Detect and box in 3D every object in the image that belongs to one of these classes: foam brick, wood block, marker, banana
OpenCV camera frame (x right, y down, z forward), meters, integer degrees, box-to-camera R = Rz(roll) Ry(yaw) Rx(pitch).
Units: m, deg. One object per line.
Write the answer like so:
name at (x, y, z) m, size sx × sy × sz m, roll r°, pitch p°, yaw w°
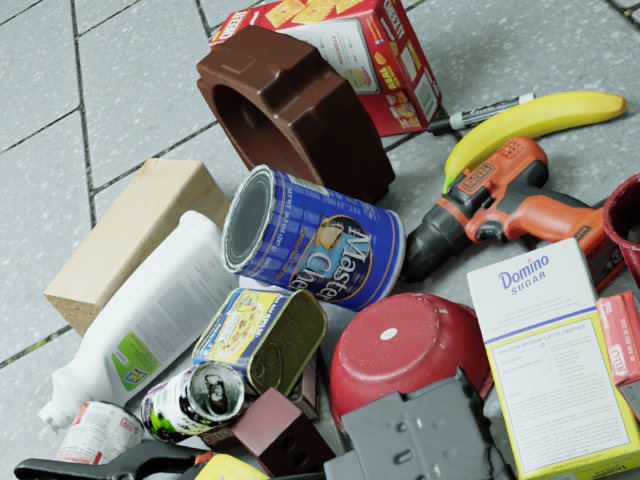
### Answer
foam brick at (-0.028, 0.171, 0.888) m, size 0.053 × 0.078 × 0.051 m, roll -43°, pitch 36°, yaw -12°
wood block at (-0.194, 0.014, 1.176) m, size 0.091 × 0.090 × 0.206 m, roll 5°, pitch 51°, yaw 40°
marker at (0.170, -0.132, 1.127) m, size 0.121 × 0.020 × 0.020 m, roll -13°, pitch 41°, yaw 26°
banana at (0.203, -0.106, 1.063) m, size 0.198 × 0.037 × 0.070 m, roll -28°, pitch 54°, yaw 10°

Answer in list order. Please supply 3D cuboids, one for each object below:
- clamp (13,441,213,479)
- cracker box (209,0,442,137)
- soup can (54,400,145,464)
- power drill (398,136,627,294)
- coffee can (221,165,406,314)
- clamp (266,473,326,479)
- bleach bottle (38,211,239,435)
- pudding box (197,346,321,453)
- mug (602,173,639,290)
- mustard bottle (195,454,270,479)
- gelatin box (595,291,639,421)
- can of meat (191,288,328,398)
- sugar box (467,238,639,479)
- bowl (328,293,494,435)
clamp at (-0.170, 0.226, 0.914) m, size 0.171 × 0.039 × 0.120 m, roll -10°, pitch 53°, yaw -14°
cracker box at (0.009, -0.192, 1.193) m, size 0.214 × 0.164 × 0.072 m, roll -4°, pitch 44°, yaw 33°
soup can at (-0.212, 0.208, 0.991) m, size 0.069 × 0.068 × 0.102 m, roll -7°, pitch 44°, yaw 31°
power drill at (0.170, -0.001, 0.950) m, size 0.184 × 0.057 × 0.188 m, roll -44°, pitch 39°, yaw -5°
coffee can at (-0.006, 0.001, 0.983) m, size 0.103 × 0.140 × 0.103 m, roll -45°, pitch 35°, yaw 44°
clamp at (-0.050, 0.257, 0.797) m, size 0.209 × 0.164 × 0.036 m, roll -34°, pitch 9°, yaw -39°
bleach bottle at (-0.185, 0.090, 1.072) m, size 0.250 × 0.102 × 0.068 m, roll -45°, pitch 33°, yaw -16°
pudding box at (-0.056, 0.137, 0.978) m, size 0.114 × 0.039 × 0.090 m, roll -20°, pitch 39°, yaw 18°
mug at (0.285, -0.009, 0.852) m, size 0.093 × 0.081 × 0.117 m, roll -5°, pitch 45°, yaw 33°
mustard bottle at (-0.109, 0.267, 0.857) m, size 0.096 × 0.058 × 0.191 m, roll 11°, pitch 55°, yaw 51°
gelatin box at (0.227, 0.090, 0.755) m, size 0.030 × 0.089 × 0.073 m, roll -22°, pitch 44°, yaw 23°
can of meat at (-0.056, 0.091, 0.949) m, size 0.084 × 0.057 × 0.102 m, roll 3°, pitch 49°, yaw 43°
sugar box at (0.178, 0.094, 0.808) m, size 0.093 × 0.048 × 0.176 m, roll -19°, pitch 56°, yaw 17°
bowl at (0.069, 0.099, 0.916) m, size 0.162 × 0.055 × 0.162 m, roll -20°, pitch 39°, yaw 17°
